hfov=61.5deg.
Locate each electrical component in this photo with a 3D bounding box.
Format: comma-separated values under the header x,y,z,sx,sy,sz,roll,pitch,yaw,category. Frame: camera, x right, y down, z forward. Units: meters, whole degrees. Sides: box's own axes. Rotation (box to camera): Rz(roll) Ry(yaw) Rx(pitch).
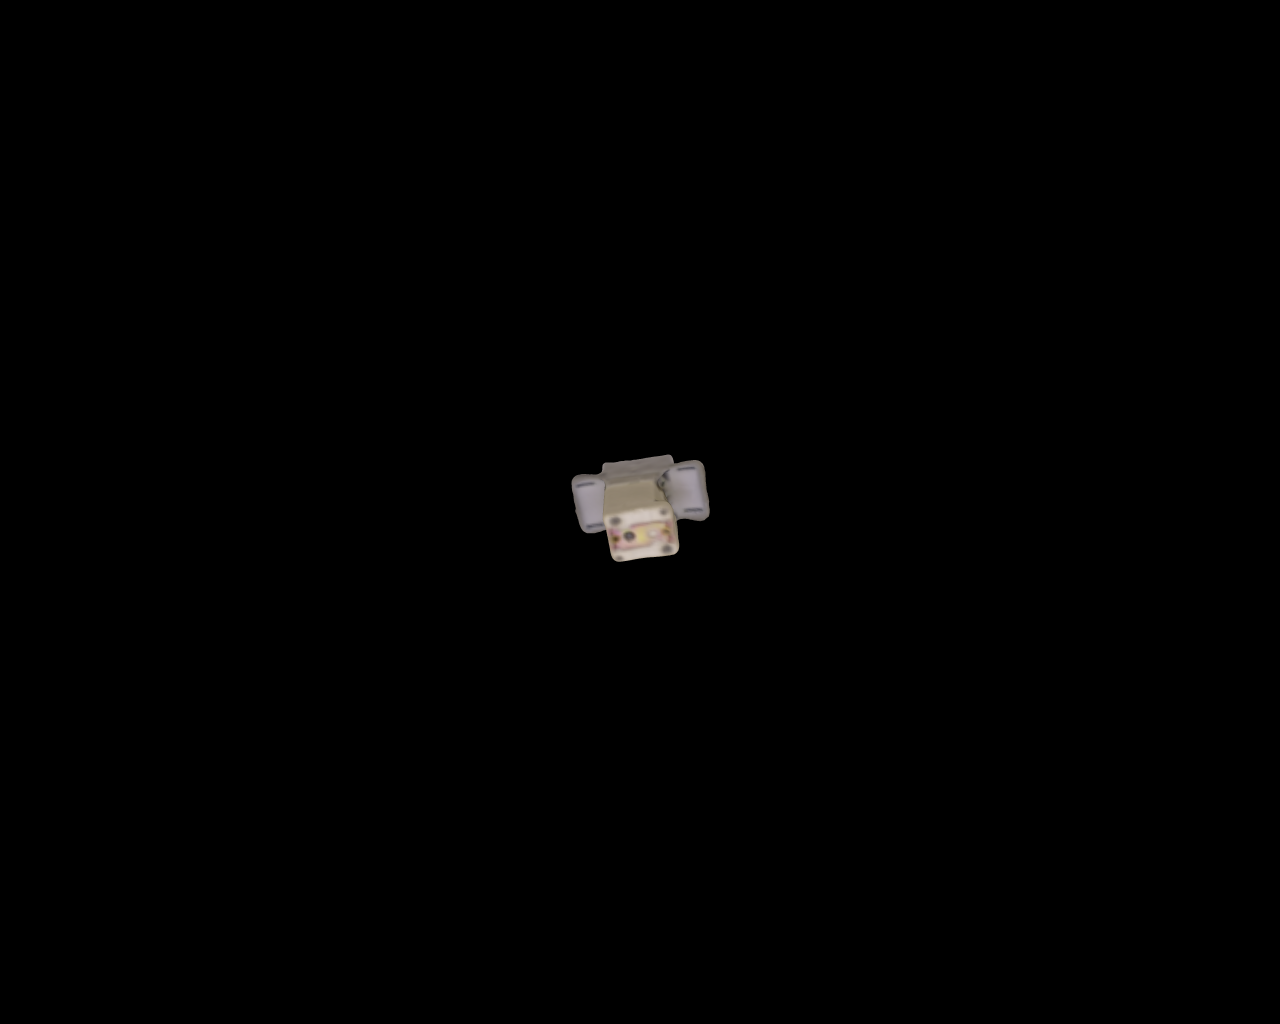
x,y,z,sx,sy,sz,roll,pitch,yaw,category
0.001,-0.003,0.650,0.081,0.042,0.064,-8,34,5,electrical component
